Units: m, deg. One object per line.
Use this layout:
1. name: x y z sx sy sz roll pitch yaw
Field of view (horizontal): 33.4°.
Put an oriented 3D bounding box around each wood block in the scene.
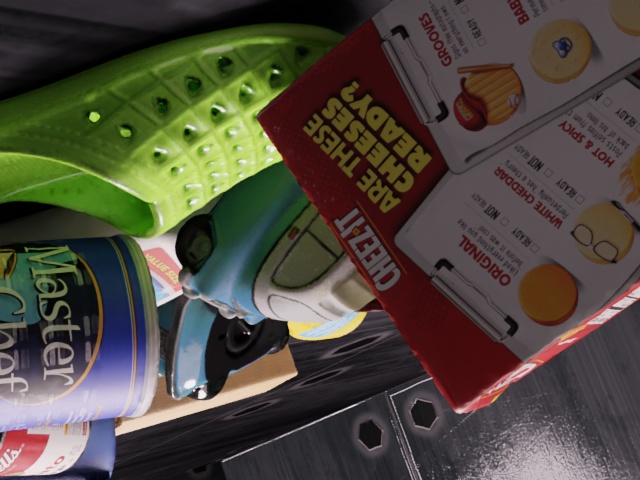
1. wood block: -0.143 0.136 1.137 0.205 0.091 0.090 -12 166 -33

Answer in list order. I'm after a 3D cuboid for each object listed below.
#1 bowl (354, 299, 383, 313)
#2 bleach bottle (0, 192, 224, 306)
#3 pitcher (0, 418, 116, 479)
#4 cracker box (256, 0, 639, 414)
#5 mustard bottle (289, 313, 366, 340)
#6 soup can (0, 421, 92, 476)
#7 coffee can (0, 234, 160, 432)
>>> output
1. bowl: -0.005 0.001 0.763 0.162 0.055 0.162 8 -166 -2
2. bleach bottle: -0.143 0.013 0.668 0.250 0.068 0.102 -23 139 -11
3. pitcher: -0.321 0.203 1.007 0.242 0.145 0.149 -1 177 -40
4. cracker box: 0.105 -0.054 0.460 0.214 0.164 0.072 -39 162 16
5. mustard bottle: 0.001 0.055 1.025 0.096 0.058 0.191 -37 156 7
6. soup can: -0.211 0.126 0.728 0.068 0.068 0.102 -24 161 15
7. coffee can: -0.168 0.051 0.568 0.140 0.103 0.103 -3 161 -26
